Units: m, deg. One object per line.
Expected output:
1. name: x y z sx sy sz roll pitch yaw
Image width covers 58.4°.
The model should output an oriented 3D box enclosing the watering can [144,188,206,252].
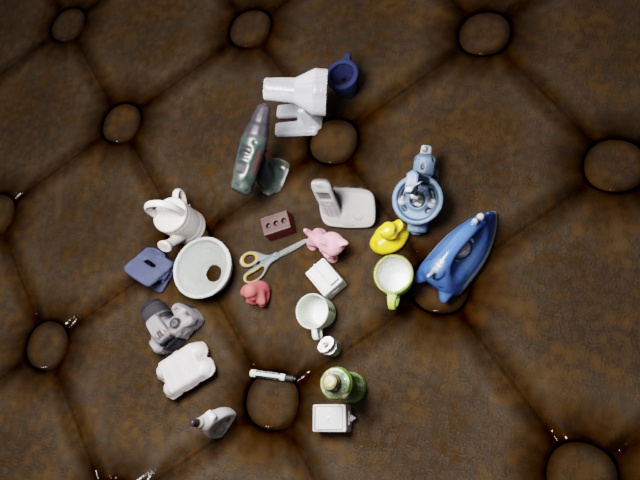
1. watering can: -0.392 -0.056 1.528 0.101 0.194 0.172 -21 68 9

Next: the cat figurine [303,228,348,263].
1. cat figurine: 0.013 0.005 1.433 0.127 0.118 0.067 30 83 22

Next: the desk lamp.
1. desk lamp: -0.053 -0.363 1.516 0.202 0.214 0.118 -2 73 16

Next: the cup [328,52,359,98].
1. cup: 0.072 -0.444 1.570 0.091 0.095 0.118 10 76 19

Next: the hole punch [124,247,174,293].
1. hole punch: -0.461 0.074 1.563 0.108 0.091 0.101 29 83 22

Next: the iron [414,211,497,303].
1. iron: 0.327 0.013 1.326 0.118 0.142 0.258 37 86 23

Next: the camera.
1. camera: -0.404 0.207 1.499 0.143 0.101 0.136 -42 67 0

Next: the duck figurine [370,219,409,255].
1. duck figurine: 0.167 -0.014 1.411 0.104 0.086 0.077 -34 67 4

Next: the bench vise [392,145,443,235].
1. bench vise: 0.223 -0.136 1.360 0.121 0.220 0.207 -11 70 13

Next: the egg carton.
1. egg carton: -0.341 0.330 1.459 0.150 0.069 0.107 -34 67 4

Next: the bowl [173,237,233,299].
1. bowl: -0.299 0.081 1.523 0.167 0.075 0.167 -5 72 15

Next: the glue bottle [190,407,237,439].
1. glue bottle: -0.259 0.430 1.347 0.037 0.173 0.078 33 85 23

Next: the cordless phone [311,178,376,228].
1. cordless phone: 0.058 -0.099 1.416 0.147 0.185 0.094 0 73 16

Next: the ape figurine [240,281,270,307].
1. ape figurine: -0.168 0.135 1.458 0.076 0.092 0.077 -42 67 1

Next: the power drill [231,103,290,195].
1. power drill: -0.154 -0.213 1.501 0.075 0.209 0.230 15 78 20
